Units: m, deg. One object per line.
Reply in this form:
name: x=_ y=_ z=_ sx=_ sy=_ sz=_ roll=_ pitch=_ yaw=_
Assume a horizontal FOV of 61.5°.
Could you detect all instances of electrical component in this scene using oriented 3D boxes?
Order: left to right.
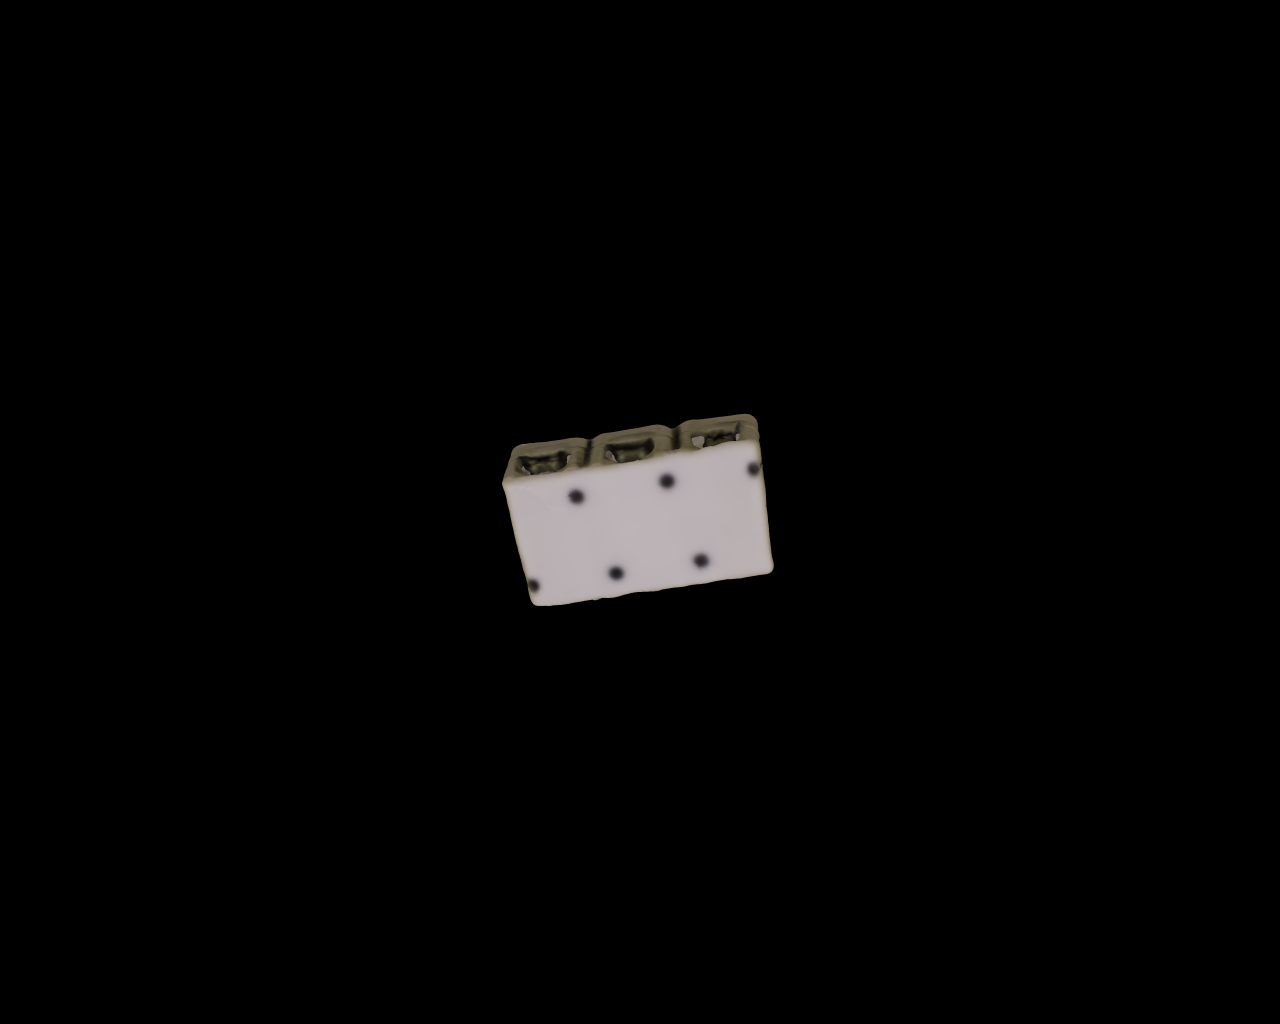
electrical component: x=0.001 y=-0.003 z=0.650 sx=0.150 sy=0.089 sz=0.062 roll=-8 pitch=24 yaw=3
